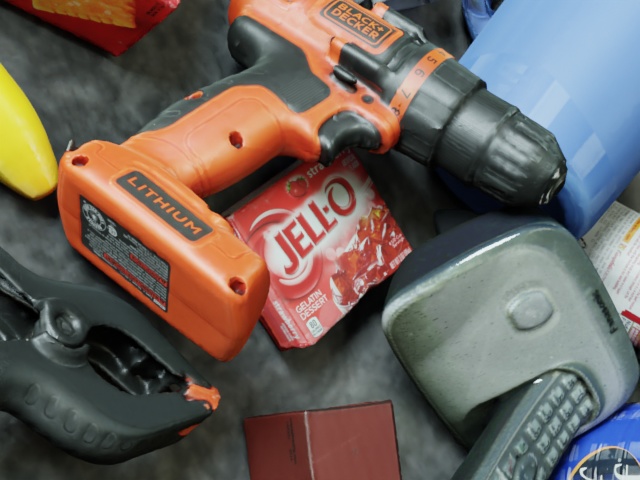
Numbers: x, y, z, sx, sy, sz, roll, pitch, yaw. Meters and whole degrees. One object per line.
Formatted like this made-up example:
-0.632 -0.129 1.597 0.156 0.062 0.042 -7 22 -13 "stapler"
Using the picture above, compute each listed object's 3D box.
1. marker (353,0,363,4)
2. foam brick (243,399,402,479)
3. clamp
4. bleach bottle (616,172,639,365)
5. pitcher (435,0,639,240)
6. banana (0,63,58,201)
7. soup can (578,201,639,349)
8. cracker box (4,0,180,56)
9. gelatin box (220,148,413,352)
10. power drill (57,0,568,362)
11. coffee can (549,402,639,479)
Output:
-0.028 -0.139 0.548 0.120 0.020 0.020 2 77 -37 "marker"
0.003 0.115 0.484 0.051 0.053 0.078 1 78 -37 "foam brick"
-0.112 0.046 0.403 0.171 0.039 0.120 33 36 -26 "clamp"
0.217 -0.047 0.681 0.102 0.068 0.251 -12 83 -36 "bleach bottle"
0.157 -0.122 0.597 0.145 0.149 0.242 43 73 -10 "pitcher"
-0.185 -0.077 0.407 0.197 0.037 0.069 21 85 -30 "banana"
0.184 0.025 0.604 0.102 0.068 0.068 31 52 19 "soup can"
-0.144 -0.199 0.443 0.213 0.072 0.164 24 65 -29 "cracker box"
-0.004 0.001 0.523 0.089 0.030 0.073 -38 101 -37 "gelatin box"
-0.005 -0.034 0.470 0.184 0.057 0.187 34 53 18 "power drill"
0.189 0.134 0.562 0.102 0.141 0.103 10 73 -35 "coffee can"
